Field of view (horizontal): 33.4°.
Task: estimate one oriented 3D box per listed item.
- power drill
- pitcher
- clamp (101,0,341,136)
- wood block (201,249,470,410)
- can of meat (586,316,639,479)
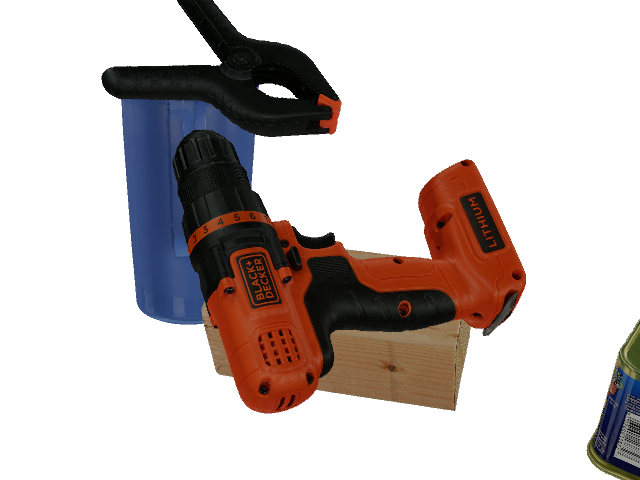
[{"bbox_3d":[0.014,0.002,0.641,0.187,0.184,0.057,-10,-27,-19],"label":"power drill"},{"bbox_3d":[-0.128,-0.043,1.034,0.145,0.243,0.148,16,22,38],"label":"pitcher"},{"bbox_3d":[-0.062,-0.132,0.789,0.171,0.120,0.039,18,-26,1],"label":"clamp"},{"bbox_3d":[0.017,0.068,0.889,0.206,0.090,0.091,7,-42,13],"label":"wood block"},{"bbox_3d":[0.220,0.096,0.696,0.057,0.084,0.101,22,37,23],"label":"can of meat"}]
